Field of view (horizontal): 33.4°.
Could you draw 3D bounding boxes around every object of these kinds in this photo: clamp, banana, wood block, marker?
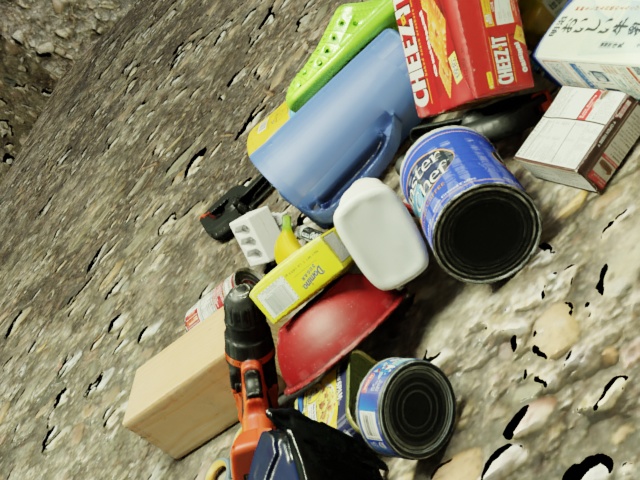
[{"bbox_3d":[-0.111,-0.055,1.573,0.210,0.036,0.164,-8,48,59],"label":"clamp"},{"bbox_3d":[-0.012,0.019,1.270,0.198,0.037,0.070,22,109,60],"label":"banana"},{"bbox_3d":[-0.125,0.159,1.237,0.206,0.090,0.090,-36,28,31],"label":"wood block"},{"bbox_3d":[0.156,-0.110,1.105,0.172,0.039,0.120,-18,24,30],"label":"clamp"},{"bbox_3d":[0.002,-0.001,1.316,0.020,0.020,0.121,-55,24,-6],"label":"marker"}]

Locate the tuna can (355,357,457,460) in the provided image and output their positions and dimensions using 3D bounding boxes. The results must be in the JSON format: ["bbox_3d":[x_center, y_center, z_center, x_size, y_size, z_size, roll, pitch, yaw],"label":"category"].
[{"bbox_3d":[0.074,0.143,0.905,0.034,0.086,0.086,-7,50,56],"label":"tuna can"}]

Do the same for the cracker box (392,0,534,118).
[{"bbox_3d":[0.144,-0.222,1.132,0.072,0.164,0.214,-13,3,-10],"label":"cracker box"}]

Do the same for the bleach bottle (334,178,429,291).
[{"bbox_3d":[0.057,-0.026,1.115,0.068,0.102,0.251,-30,11,5],"label":"bleach bottle"}]

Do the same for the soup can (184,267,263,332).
[{"bbox_3d":[-0.114,0.089,1.339,0.102,0.068,0.068,-39,27,29],"label":"soup can"}]

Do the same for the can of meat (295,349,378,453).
[{"bbox_3d":[0.020,0.167,1.004,0.084,0.057,0.102,-41,26,28],"label":"can of meat"}]

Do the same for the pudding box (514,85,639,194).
[{"bbox_3d":[0.243,-0.096,0.994,0.090,0.039,0.114,-56,21,-2],"label":"pudding box"}]

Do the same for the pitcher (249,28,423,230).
[{"bbox_3d":[0.043,-0.134,1.308,0.243,0.149,0.145,-46,-11,7],"label":"pitcher"}]

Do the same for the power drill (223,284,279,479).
[{"bbox_3d":[-0.063,0.161,1.052,0.057,0.184,0.187,-8,35,-1],"label":"power drill"}]

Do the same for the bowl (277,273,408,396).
[{"bbox_3d":[0.010,0.083,1.066,0.162,0.055,0.162,-41,1,0],"label":"bowl"}]

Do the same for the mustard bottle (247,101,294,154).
[{"bbox_3d":[-0.025,-0.188,1.577,0.192,0.058,0.096,-38,22,30],"label":"mustard bottle"}]

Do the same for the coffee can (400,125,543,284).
[{"bbox_3d":[0.140,-0.036,1.015,0.103,0.102,0.140,-46,25,15],"label":"coffee can"}]

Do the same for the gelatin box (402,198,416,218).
[{"bbox_3d":[0.136,-0.056,1.139,0.089,0.030,0.073,-51,24,-2],"label":"gelatin box"}]

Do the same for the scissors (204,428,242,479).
[{"bbox_3d":[-0.093,0.277,1.105,0.096,0.016,0.201,-40,26,29],"label":"scissors"}]

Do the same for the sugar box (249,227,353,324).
[{"bbox_3d":[-0.008,0.030,1.098,0.093,0.048,0.176,-38,-3,12],"label":"sugar box"}]
